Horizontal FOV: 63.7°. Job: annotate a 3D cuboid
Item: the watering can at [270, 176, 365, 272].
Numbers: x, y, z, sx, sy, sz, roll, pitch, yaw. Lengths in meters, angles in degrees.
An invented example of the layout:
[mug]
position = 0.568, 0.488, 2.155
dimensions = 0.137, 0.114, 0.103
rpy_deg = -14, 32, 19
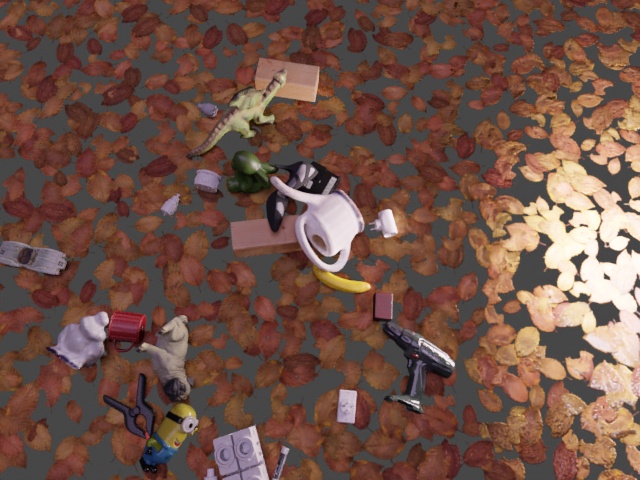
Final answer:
[watering can]
position = 0.005, -0.077, 1.525
dimensions = 0.228, 0.103, 0.344
rpy_deg = -39, 108, -33

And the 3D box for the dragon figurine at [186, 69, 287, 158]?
[dragon figurine]
position = -0.259, -0.409, 1.629
dimensions = 0.414, 0.239, 0.123
rpy_deg = -40, 82, -17

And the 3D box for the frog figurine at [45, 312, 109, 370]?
[frog figurine]
position = -0.644, 0.267, 1.421
dimensions = 0.138, 0.120, 0.161
rpy_deg = 24, 69, 28
